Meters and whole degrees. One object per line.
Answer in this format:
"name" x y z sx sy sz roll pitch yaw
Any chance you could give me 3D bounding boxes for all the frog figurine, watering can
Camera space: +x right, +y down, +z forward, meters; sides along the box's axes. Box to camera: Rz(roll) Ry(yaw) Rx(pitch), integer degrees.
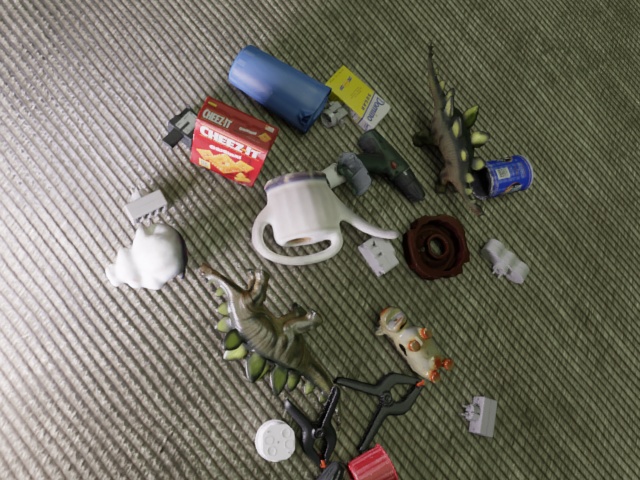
"frog figurine" -0.364 0.037 1.081 0.160 0.122 0.137 -11 97 -31
"watering can" 0.004 -0.062 1.225 0.349 0.102 0.227 -11 76 -14
